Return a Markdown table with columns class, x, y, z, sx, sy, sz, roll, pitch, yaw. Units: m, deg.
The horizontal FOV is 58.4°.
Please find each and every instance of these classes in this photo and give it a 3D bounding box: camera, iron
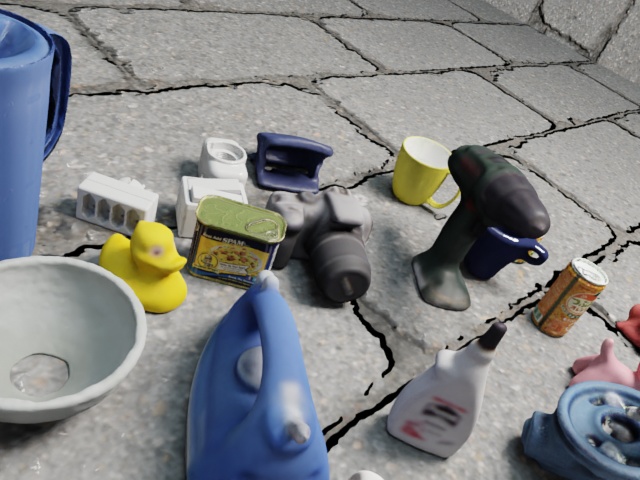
| class | x | y | z | sx | sy | sz | roll | pitch | yaw |
| --- | --- | --- | --- | --- | --- | --- | --- | --- | --- |
| camera | 0.007 | 0.003 | 0.710 | 0.143 | 0.101 | 0.136 | 7 | 38 | -20 |
| iron | -0.050 | 0.110 | 0.506 | 0.119 | 0.141 | 0.258 | 7 | 38 | -20 |

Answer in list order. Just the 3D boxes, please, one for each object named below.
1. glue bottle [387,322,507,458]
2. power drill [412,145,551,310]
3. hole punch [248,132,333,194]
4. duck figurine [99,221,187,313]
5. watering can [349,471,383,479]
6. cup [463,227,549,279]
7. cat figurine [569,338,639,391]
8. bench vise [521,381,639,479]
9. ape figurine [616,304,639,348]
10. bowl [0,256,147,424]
| class | x | y | z | sx | sy | sz | roll | pitch | yaw |
| --- | --- | --- | --- | --- | --- | --- | --- | --- | --- |
| glue bottle | 0.127 | 0.136 | 0.538 | 0.078 | 0.173 | 0.037 | 20 | 36 | -2 |
| power drill | 0.199 | -0.014 | 0.739 | 0.076 | 0.208 | 0.229 | 11 | 37 | -14 |
| hole punch | -0.045 | -0.134 | 0.867 | 0.109 | 0.091 | 0.101 | 7 | 38 | -20 |
| duck figurine | -0.183 | 0.017 | 0.604 | 0.104 | 0.086 | 0.078 | 32 | 37 | 14 |
| watering can | -0.012 | 0.212 | 0.348 | 0.173 | 0.194 | 0.101 | 13 | 36 | -12 |
| cup | 0.261 | 0.017 | 0.830 | 0.117 | 0.095 | 0.092 | 37 | 38 | 20 |
| cat figurine | 0.388 | 0.162 | 0.689 | 0.127 | 0.118 | 0.067 | 27 | 36 | 8 |
| bench vise | 0.332 | 0.181 | 0.548 | 0.207 | 0.220 | 0.121 | 19 | 36 | -3 |
| ape figurine | 0.487 | 0.117 | 0.821 | 0.076 | 0.092 | 0.078 | 26 | 36 | 6 |
| bowl | -0.236 | 0.093 | 0.487 | 0.167 | 0.075 | 0.167 | 14 | 36 | -11 |
